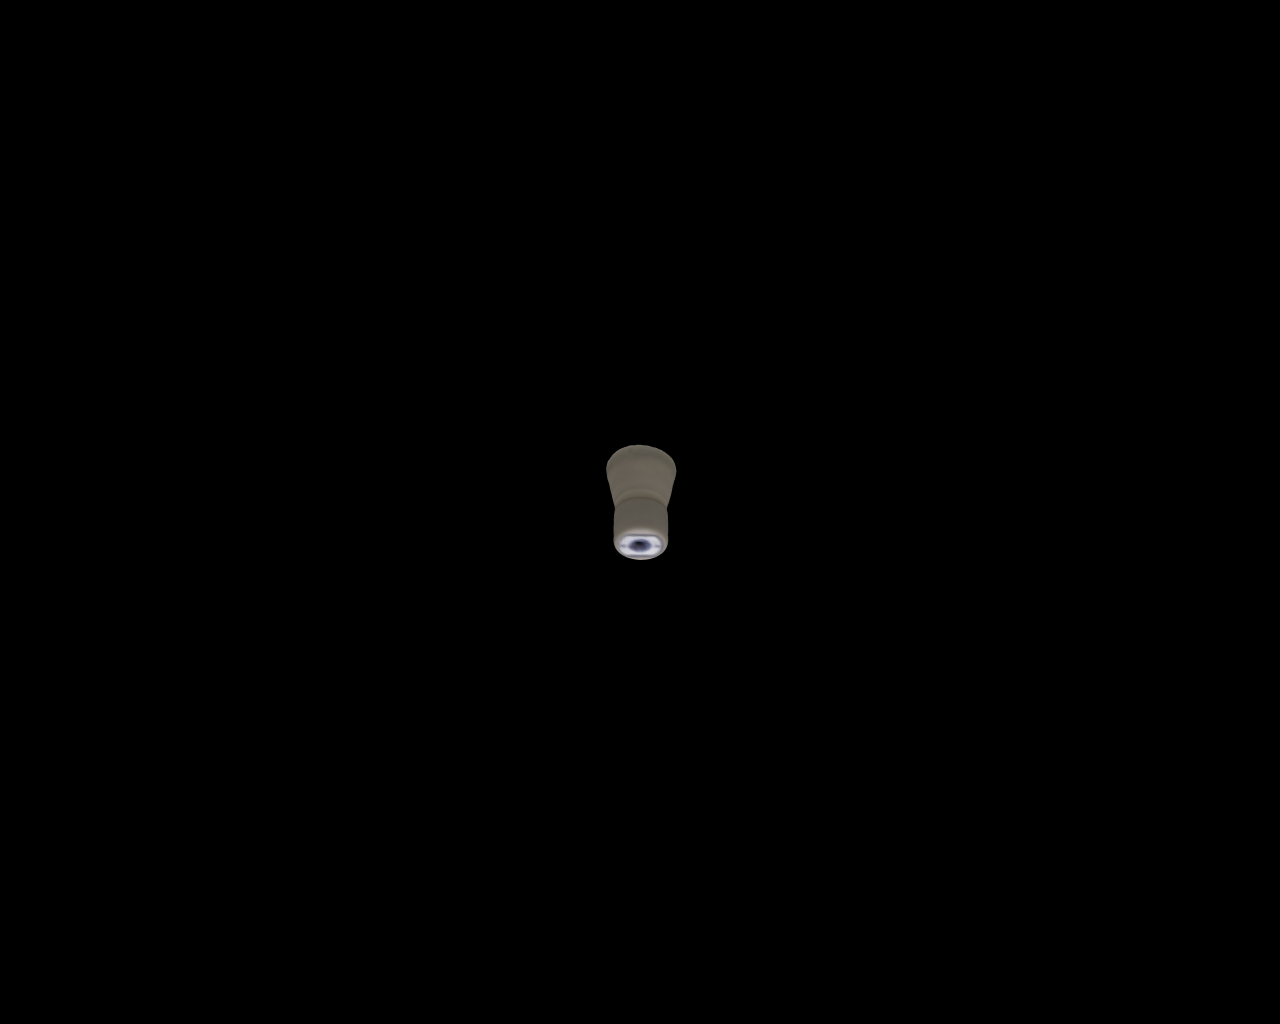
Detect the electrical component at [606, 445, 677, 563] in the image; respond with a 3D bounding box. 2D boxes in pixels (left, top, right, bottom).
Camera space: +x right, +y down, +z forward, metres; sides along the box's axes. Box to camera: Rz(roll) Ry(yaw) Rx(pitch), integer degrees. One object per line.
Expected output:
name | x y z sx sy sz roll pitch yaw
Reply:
electrical component | 0.001 -0.003 0.650 0.044 0.065 0.044 0 -39 0
